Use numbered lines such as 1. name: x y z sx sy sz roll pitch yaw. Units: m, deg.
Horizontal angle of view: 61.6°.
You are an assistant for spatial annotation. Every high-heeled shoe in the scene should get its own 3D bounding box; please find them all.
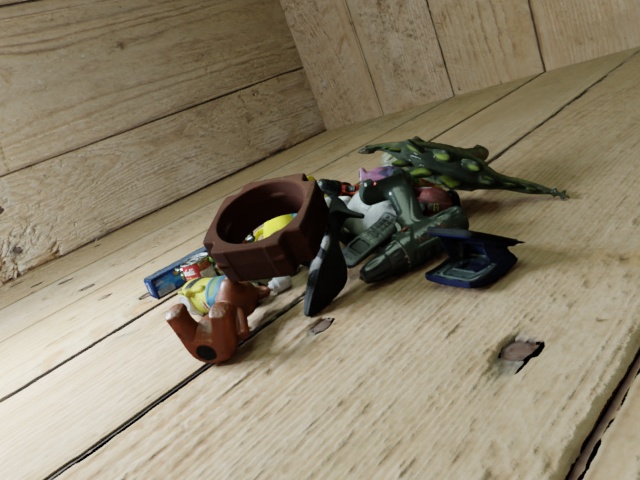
1. high-heeled shoe: -0.008 0.021 1.021 0.145 0.086 0.249 10 63 45

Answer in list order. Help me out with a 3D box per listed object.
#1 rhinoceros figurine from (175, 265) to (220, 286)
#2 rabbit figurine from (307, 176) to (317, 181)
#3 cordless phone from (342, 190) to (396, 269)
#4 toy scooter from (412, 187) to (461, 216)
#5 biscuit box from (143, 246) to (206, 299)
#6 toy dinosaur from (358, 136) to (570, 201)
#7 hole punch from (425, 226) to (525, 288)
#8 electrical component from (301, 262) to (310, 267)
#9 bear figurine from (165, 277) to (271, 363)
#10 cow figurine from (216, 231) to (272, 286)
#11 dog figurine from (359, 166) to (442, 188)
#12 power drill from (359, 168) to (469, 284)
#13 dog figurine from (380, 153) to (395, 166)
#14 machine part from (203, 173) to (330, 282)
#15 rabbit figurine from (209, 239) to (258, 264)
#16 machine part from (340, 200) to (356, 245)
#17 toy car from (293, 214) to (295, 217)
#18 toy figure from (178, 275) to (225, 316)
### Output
1. rhinoceros figurine: -0.307 0.082 1.372 0.112 0.073 0.190 -26 17 -12
2. rabbit figurine: -0.068 -0.085 1.553 0.162 0.121 0.173 -15 35 30
3. cordless phone: 0.084 -0.016 1.115 0.184 0.088 0.147 -36 53 -27
4. toy scooter: 0.217 -0.082 1.186 0.135 0.075 0.184 -1 11 -12
5. biscuit box: -0.378 0.087 1.472 0.203 0.059 0.063 -30 19 -30
6. toy dinosaur: 0.291 -0.154 1.157 0.472 0.105 0.198 15 17 25
7. hole punch: 0.239 0.028 0.855 0.116 0.092 0.142 4 -1 -29
8. electrical component: -0.002 -0.003 1.156 0.058 0.134 0.115 21 54 2
9. bear figurine: -0.168 0.117 0.952 0.120 0.131 0.196 -2 36 18
10. cow figurine: -0.152 0.042 1.126 0.127 0.194 0.085 0 64 40
11. dog figurine: 0.209 -0.127 1.329 0.219 0.108 0.192 -9 40 -4
12. power drill: 0.147 -0.035 1.024 0.232 0.085 0.207 -22 46 -5
13. dog figurine: 0.238 -0.190 1.498 0.172 0.121 0.191 -28 21 18
14. machine part: -0.093 -0.022 0.971 0.201 0.087 0.201 -8 39 22
15. rabbit figurine: -0.203 0.015 1.276 0.121 0.170 0.159 -15 16 22
16. machine part: 0.070 -0.043 1.292 0.079 0.079 0.243 -21 15 3
17. toy car: -0.030 -0.015 1.312 0.103 0.109 0.162 -41 25 20
18. toy figure: -0.219 0.115 1.140 0.180 0.082 0.089 -14 16 33
